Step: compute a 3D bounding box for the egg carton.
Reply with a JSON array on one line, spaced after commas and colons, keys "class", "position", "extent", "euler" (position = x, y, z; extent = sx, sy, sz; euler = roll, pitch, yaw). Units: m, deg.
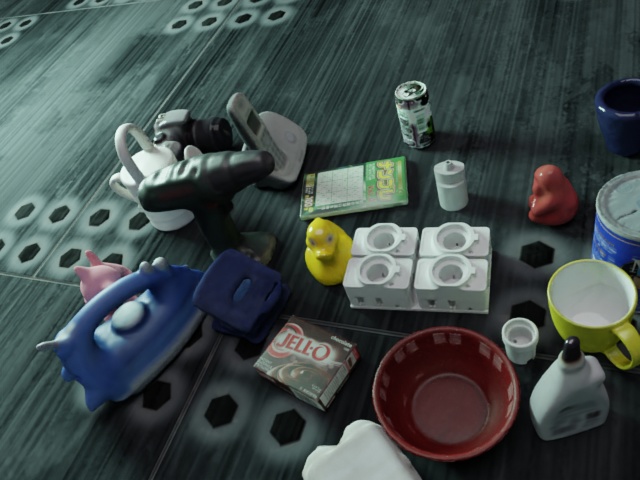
[{"class": "egg carton", "position": [0.054, 0.267, 0.600], "extent": [0.107, 0.070, 0.150], "euler": [-33, 47, -10]}]

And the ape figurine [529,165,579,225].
[{"class": "ape figurine", "position": [0.313, -0.067, 0.782], "extent": [0.078, 0.092, 0.075], "euler": [-44, 50, -19]}]

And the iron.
[{"class": "iron", "position": [-0.265, 0.104, 0.813], "extent": [0.118, 0.142, 0.259], "euler": [27, 64, 36]}]

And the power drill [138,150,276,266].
[{"class": "power drill", "position": [-0.144, -0.045, 0.853], "extent": [0.229, 0.209, 0.075], "euler": [-2, 50, 19]}]

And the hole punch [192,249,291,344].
[{"class": "hole punch", "position": [-0.109, 0.077, 0.814], "extent": [0.100, 0.091, 0.109], "euler": [11, 55, 28]}]

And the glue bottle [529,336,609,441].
[{"class": "glue bottle", "position": [0.247, 0.143, 0.565], "extent": [0.078, 0.173, 0.037], "euler": [-18, 46, 5]}]

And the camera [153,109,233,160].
[{"class": "camera", "position": [-0.247, -0.192, 1.096], "extent": [0.136, 0.101, 0.143], "euler": [-5, 49, 16]}]

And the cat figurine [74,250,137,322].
[{"class": "cat figurine", "position": [-0.338, 0.065, 0.891], "extent": [0.067, 0.118, 0.127], "euler": [-31, 47, -7]}]

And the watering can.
[{"class": "watering can", "position": [-0.280, -0.117, 0.978], "extent": [0.173, 0.194, 0.100], "euler": [-26, 46, -2]}]

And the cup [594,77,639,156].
[{"class": "cup", "position": [0.452, -0.178, 0.827], "extent": [0.118, 0.095, 0.091], "euler": [-39, 48, -14]}]

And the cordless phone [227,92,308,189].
[{"class": "cordless phone", "position": [-0.094, -0.191, 0.980], "extent": [0.094, 0.185, 0.147], "euler": [-4, 49, 17]}]

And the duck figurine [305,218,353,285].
[{"class": "duck figurine", "position": [0.008, 0.003, 0.839], "extent": [0.077, 0.086, 0.104], "euler": [-13, 47, 10]}]
